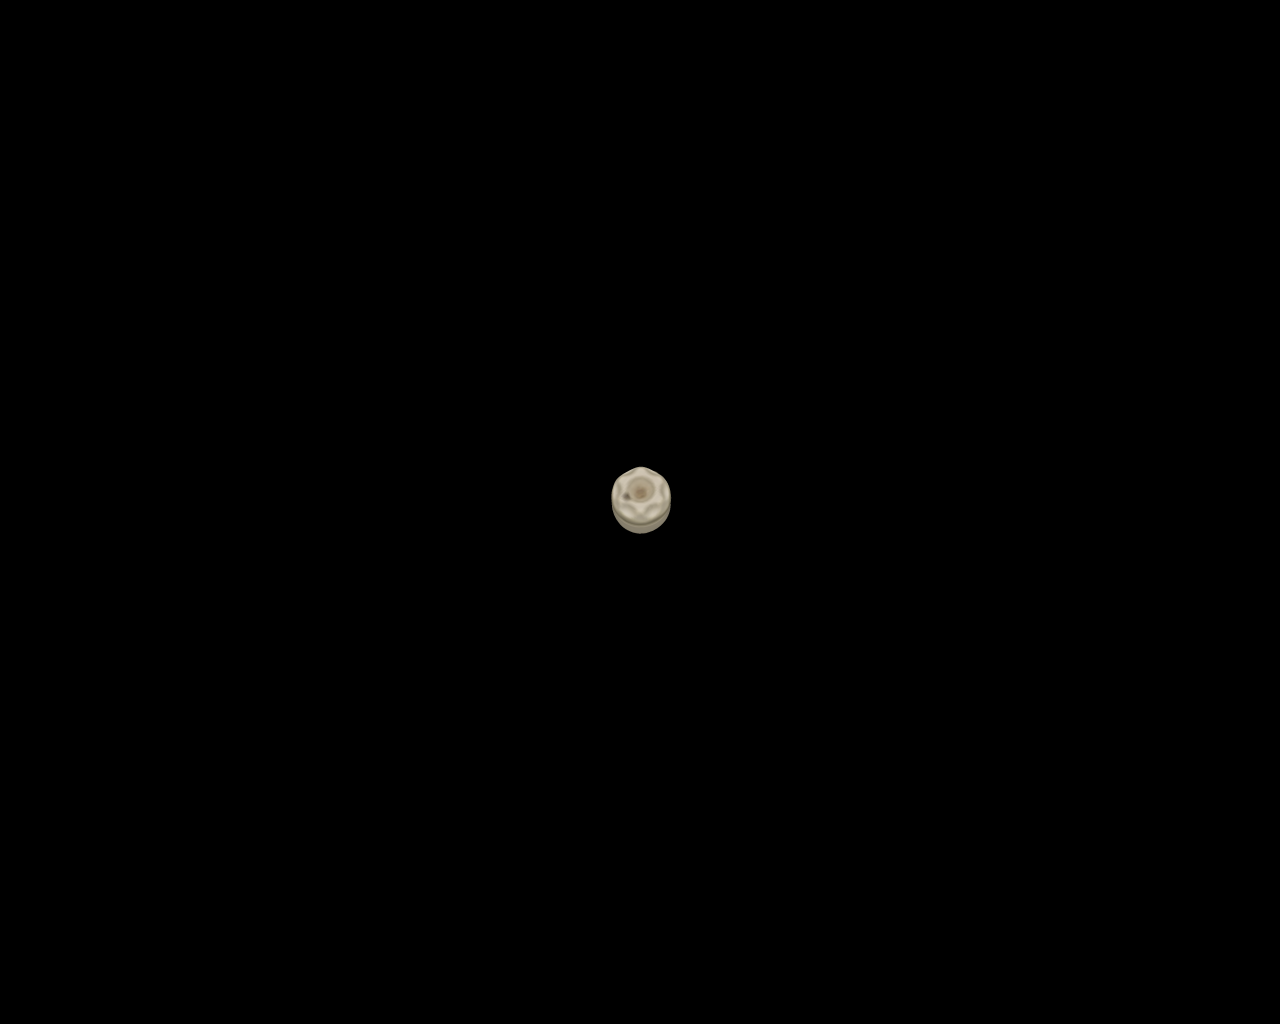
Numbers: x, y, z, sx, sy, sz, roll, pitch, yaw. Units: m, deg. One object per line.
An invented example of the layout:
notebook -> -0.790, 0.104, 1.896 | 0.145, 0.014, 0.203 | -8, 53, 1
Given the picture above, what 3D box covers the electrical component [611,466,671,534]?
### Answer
electrical component -> 0.001, -0.003, 0.650 | 0.035, 0.035, 0.061 | 0, -20, 0
